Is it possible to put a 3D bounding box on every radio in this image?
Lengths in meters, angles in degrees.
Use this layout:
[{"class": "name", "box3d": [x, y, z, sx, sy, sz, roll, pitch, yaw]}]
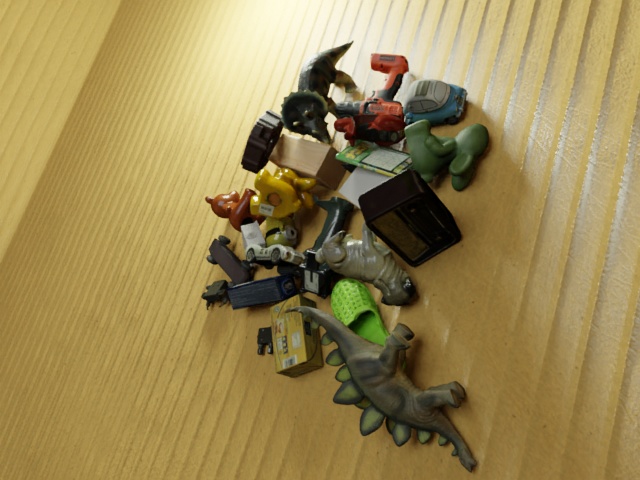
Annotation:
[{"class": "radio", "box3d": [0.188, -0.040, 1.090, 0.131, 0.229, 0.073, -30, 53, 19]}]

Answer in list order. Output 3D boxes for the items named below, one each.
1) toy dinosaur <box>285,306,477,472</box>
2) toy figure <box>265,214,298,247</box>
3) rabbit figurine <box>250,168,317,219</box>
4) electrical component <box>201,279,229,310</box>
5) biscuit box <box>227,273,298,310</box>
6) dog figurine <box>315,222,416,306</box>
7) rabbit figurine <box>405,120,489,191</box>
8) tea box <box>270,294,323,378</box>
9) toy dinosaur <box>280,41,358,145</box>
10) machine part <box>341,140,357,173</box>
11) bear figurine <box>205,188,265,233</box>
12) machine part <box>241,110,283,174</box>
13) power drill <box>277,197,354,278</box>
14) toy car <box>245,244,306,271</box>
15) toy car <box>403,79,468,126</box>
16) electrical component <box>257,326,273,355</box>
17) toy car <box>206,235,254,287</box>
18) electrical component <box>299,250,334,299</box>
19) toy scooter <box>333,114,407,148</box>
[{"class": "toy dinosaur", "box3d": [0.113, 0.260, 1.046, 0.198, 0.105, 0.472, -50, 62, 13]}, {"class": "toy figure", "box3d": [-0.110, -0.049, 1.448, 0.089, 0.082, 0.180, -39, 52, 34]}, {"class": "rabbit figurine", "box3d": [-0.089, -0.138, 1.390, 0.162, 0.121, 0.173, 6, 29, 3]}, {"class": "electrical component", "box3d": [-0.293, 0.155, 1.525, 0.102, 0.045, 0.078, -16, 31, 31]}, {"class": "biscuit box", "box3d": [-0.149, 0.132, 1.373, 0.203, 0.059, 0.062, -15, 91, 42]}, {"class": "dog figurine", "box3d": [0.097, 0.072, 1.156, 0.172, 0.121, 0.190, -27, 75, 21]}, {"class": "rabbit figurine", "box3d": [0.284, -0.196, 1.169, 0.170, 0.121, 0.159, -15, 63, 18]}, {"class": "tea box", "box3d": [-0.057, 0.226, 1.270, 0.098, 0.068, 0.170, -26, 53, 28]}, {"class": "toy dinosaur", "box3d": [-0.001, -0.423, 1.468, 0.131, 0.192, 0.405, -7, 65, 36]}, {"class": "machine part", "box3d": [0.108, -0.239, 1.389, 0.084, 0.039, 0.139, 20, 80, 38]}, {"class": "bear figurine", "box3d": [-0.238, -0.100, 1.559, 0.132, 0.120, 0.196, -52, 41, 2]}, {"class": "machine part", "box3d": [-0.155, -0.266, 1.473, 0.056, 0.179, 0.179, 26, 85, 0]}, {"class": "power drill", "box3d": [-0.003, -0.004, 1.335, 0.232, 0.086, 0.207, 1, 65, 41]}, {"class": "toy car", "box3d": [-0.114, 0.040, 1.326, 0.202, 0.073, 0.056, -2, 71, 51]}, {"class": "toy car", "box3d": [0.257, -0.327, 1.264, 0.162, 0.102, 0.109, 7, 74, 44]}, {"class": "electrical component", "box3d": [-0.132, 0.242, 1.357, 0.063, 0.021, 0.094, -12, 62, 36]}, {"class": "toy car", "box3d": [-0.256, 0.064, 1.531, 0.202, 0.053, 0.089, 41, 108, 40]}, {"class": "electrical component", "box3d": [-0.010, 0.072, 1.245, 0.075, 0.048, 0.119, 11, 117, 28]}, {"class": "toy scooter", "box3d": [0.117, -0.261, 1.290, 0.184, 0.075, 0.135, 7, 26, 10]}]
